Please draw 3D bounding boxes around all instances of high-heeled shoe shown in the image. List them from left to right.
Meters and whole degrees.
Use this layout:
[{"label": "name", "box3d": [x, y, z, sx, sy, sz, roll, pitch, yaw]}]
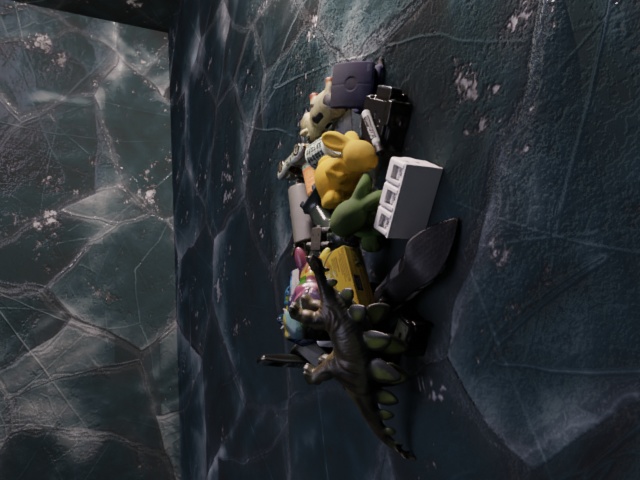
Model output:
[{"label": "high-heeled shoe", "box3d": [0.196, 0.053, 1.072, 0.086, 0.145, 0.248, 47, 106, 12]}]

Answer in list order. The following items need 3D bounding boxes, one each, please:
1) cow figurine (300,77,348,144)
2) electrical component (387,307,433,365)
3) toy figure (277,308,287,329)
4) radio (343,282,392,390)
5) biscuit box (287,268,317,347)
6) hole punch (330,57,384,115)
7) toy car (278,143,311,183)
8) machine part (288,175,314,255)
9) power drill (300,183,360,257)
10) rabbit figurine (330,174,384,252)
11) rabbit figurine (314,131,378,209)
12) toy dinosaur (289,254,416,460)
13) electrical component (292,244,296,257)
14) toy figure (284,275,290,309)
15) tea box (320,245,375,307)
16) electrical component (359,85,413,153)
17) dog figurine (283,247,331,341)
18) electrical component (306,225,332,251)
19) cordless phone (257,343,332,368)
[{"label": "cow figurine", "box3d": [0.009, -0.327, 1.413, 0.195, 0.085, 0.127, -25, 60, 59]}, {"label": "electrical component", "box3d": [0.176, 0.203, 1.082, 0.075, 0.048, 0.119, 39, 122, 59]}, {"label": "toy figure", "box3d": [-0.041, 0.215, 1.422, 0.155, 0.064, 0.057, -4, 128, 29]}, {"label": "radio", "box3d": [0.095, 0.218, 1.208, 0.131, 0.073, 0.229, -35, 56, 56]}, {"label": "biscuit box", "box3d": [-0.040, 0.166, 1.366, 0.059, 0.062, 0.203, -27, 46, 34]}, {"label": "hole punch", "box3d": [0.087, -0.358, 1.258, 0.116, 0.092, 0.142, 10, 93, 59]}, {"label": "toy car", "box3d": [-0.060, -0.221, 1.541, 0.202, 0.073, 0.056, -34, 55, 58]}, {"label": "machine part", "box3d": [-0.043, -0.067, 1.495, 0.079, 0.079, 0.243, -39, 54, 55]}, {"label": "power drill", "box3d": [0.034, -0.050, 1.353, 0.232, 0.086, 0.207, -53, 49, 35]}, {"label": "rabbit figurine", "box3d": [0.090, -0.049, 1.133, 0.121, 0.170, 0.159, 39, 109, 18]}, {"label": "rabbit figurine", "box3d": [0.069, -0.169, 1.201, 0.173, 0.122, 0.162, -37, 63, 56]}, {"label": "toy dinosaur", "box3d": [0.069, 0.235, 1.048, 0.199, 0.105, 0.470, -8, 111, 28]}, {"label": "electrical component", "box3d": [-0.048, 0.056, 1.528, 0.078, 0.045, 0.102, -29, 63, 60]}, {"label": "toy figure", "box3d": [-0.059, 0.190, 1.504, 0.089, 0.082, 0.180, 179, 95, -65]}, {"label": "tea box", "box3d": [0.054, 0.108, 1.148, 0.098, 0.068, 0.169, -27, 63, 33]}, {"label": "electrical component", "box3d": [0.142, -0.267, 1.175, 0.115, 0.058, 0.134, 34, 118, 56]}, {"label": "dog figurine", "box3d": [-0.022, 0.120, 1.226, 0.191, 0.109, 0.219, 51, -141, -76]}, {"label": "electrical component", "box3d": [-0.003, -0.004, 1.310, 0.094, 0.021, 0.063, -5, 81, 55]}, {"label": "cordless phone", "box3d": [-0.060, 0.294, 1.386, 0.146, 0.184, 0.089, 134, 136, -52]}]
